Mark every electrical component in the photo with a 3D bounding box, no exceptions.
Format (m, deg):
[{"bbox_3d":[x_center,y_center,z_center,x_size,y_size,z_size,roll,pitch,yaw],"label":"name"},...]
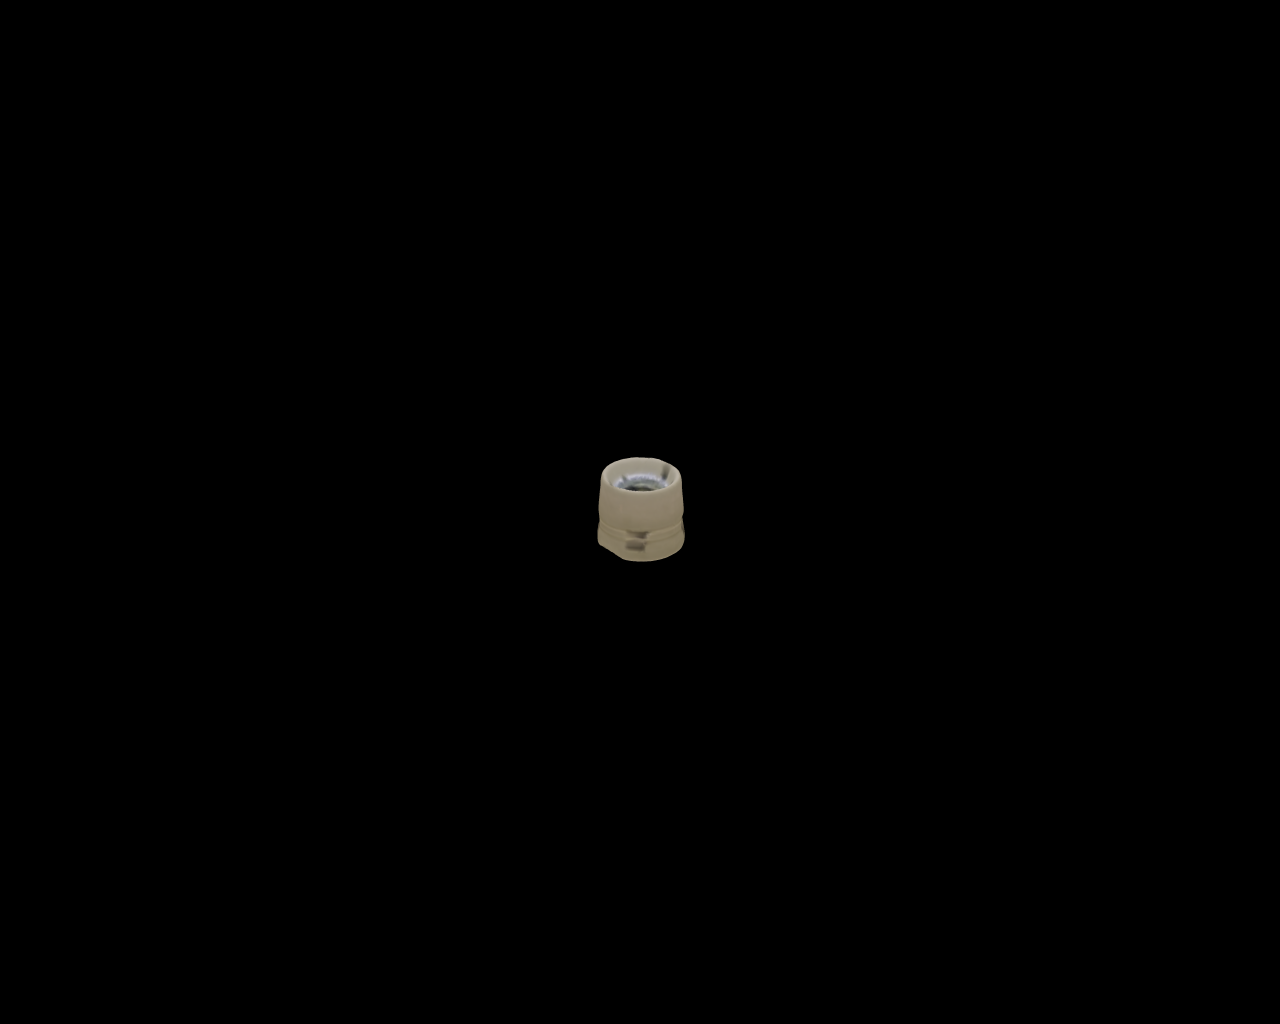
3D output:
[{"bbox_3d":[0.001,-0.003,0.650,0.055,0.047,0.055,0,29,0],"label":"electrical component"}]
